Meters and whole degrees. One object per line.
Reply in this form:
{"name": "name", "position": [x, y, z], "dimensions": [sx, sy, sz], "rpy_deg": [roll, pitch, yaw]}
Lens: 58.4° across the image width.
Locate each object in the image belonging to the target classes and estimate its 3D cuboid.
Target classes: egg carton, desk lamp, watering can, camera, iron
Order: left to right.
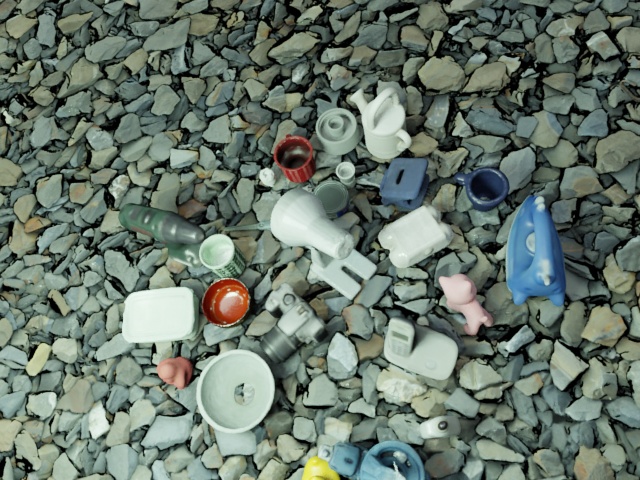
{"name": "camera", "position": [-0.074, 0.182, 1.217], "dimensions": [0.137, 0.101, 0.143], "rpy_deg": [-44, 69, -8]}
{"name": "desk lamp", "position": [0.011, 0.004, 1.208], "dimensions": [0.202, 0.214, 0.118], "rpy_deg": [36, 79, 20]}
{"name": "watering can", "position": [0.139, -0.276, 1.302], "dimensions": [0.172, 0.194, 0.101], "rpy_deg": [22, 75, 17]}
{"name": "egg carton", "position": [0.210, -0.007, 1.256], "dimensions": [0.150, 0.069, 0.107], "rpy_deg": [-31, 67, -2]}
{"name": "iron", "position": [0.446, 0.000, 1.173], "dimensions": [0.118, 0.142, 0.258], "rpy_deg": [0, 70, 10]}

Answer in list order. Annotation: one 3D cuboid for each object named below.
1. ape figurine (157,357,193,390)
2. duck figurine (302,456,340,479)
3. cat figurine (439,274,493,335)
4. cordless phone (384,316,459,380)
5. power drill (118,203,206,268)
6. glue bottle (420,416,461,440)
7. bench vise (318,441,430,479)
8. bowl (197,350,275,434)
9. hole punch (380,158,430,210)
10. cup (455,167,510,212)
{"name": "ape figurine", "position": [-0.316, 0.283, 1.226], "dimensions": [0.076, 0.092, 0.077], "rpy_deg": [-35, 68, -4]}
{"name": "duck figurine", "position": [-0.002, 0.472, 1.104], "dimensions": [0.077, 0.086, 0.104], "rpy_deg": [-13, 68, 5]}
{"name": "cat figurine", "position": [0.299, 0.122, 1.166], "dimensions": [0.067, 0.118, 0.127], "rpy_deg": [-34, 68, -3]}
{"name": "cordless phone", "position": [0.196, 0.203, 1.116], "dimensions": [0.147, 0.185, 0.094], "rpy_deg": [16, 73, 15]}
{"name": "power drill", "position": [-0.323, -0.011, 1.275], "dimensions": [0.229, 0.209, 0.076], "rpy_deg": [17, 74, 16]}
{"name": "glue bottle", "position": [0.224, 0.348, 1.063], "dimensions": [0.078, 0.173, 0.037], "rpy_deg": [-13, 68, 5]}
{"name": "bench vise", "position": [0.093, 0.426, 1.032], "dimensions": [0.207, 0.220, 0.121], "rpy_deg": [-4, 69, 9]}
{"name": "bowl", "position": [-0.167, 0.318, 1.197], "dimensions": [0.167, 0.075, 0.167], "rpy_deg": [-3, 69, 9]}
{"name": "hole punch", "position": [0.190, -0.131, 1.294], "dimensions": [0.101, 0.091, 0.109], "rpy_deg": [16, 73, 15]}
{"name": "cup", "position": [0.349, -0.105, 1.254], "dimensions": [0.117, 0.095, 0.092], "rpy_deg": [22, 75, 17]}
